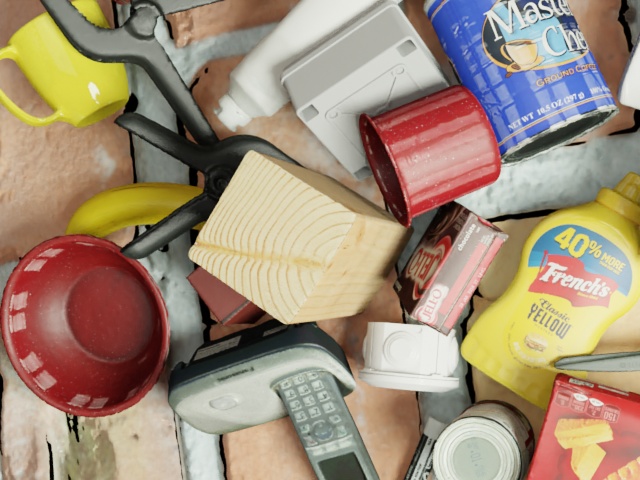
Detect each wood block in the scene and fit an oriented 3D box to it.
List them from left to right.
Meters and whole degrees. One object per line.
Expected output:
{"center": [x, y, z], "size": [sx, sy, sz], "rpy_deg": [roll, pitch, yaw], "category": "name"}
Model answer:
{"center": [-0.005, 0.002, 0.815], "size": [0.091, 0.206, 0.090], "rpy_deg": [33, 97, 14], "category": "wood block"}

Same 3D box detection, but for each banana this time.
{"center": [-0.151, -0.019, 0.950], "size": [0.198, 0.037, 0.069], "rpy_deg": [-10, 114, 19], "category": "banana"}

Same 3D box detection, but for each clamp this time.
{"center": [-0.141, -0.194, 0.907], "size": [0.209, 0.036, 0.164], "rpy_deg": [27, 90, -17], "category": "clamp"}
{"center": [-0.091, -0.038, 0.893], "size": [0.171, 0.039, 0.120], "rpy_deg": [6, 102, -13], "category": "clamp"}

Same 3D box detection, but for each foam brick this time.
{"center": [-0.065, 0.036, 0.898], "size": [0.053, 0.078, 0.051], "rpy_deg": [-41, 77, 9], "category": "foam brick"}

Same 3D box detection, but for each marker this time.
{"center": [0.076, 0.203, 0.880], "size": [0.020, 0.020, 0.121], "rpy_deg": [23, 94, 16], "category": "marker"}

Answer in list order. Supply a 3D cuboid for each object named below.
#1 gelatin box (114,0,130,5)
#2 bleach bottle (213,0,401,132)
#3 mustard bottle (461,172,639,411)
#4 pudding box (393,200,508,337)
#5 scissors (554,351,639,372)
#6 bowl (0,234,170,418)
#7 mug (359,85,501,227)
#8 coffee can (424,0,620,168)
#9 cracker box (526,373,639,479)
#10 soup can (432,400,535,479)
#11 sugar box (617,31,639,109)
{"center": [-0.150, -0.258, 0.959], "size": [0.073, 0.030, 0.089], "rpy_deg": [4, 89, 18], "category": "gelatin box"}
{"center": [0.009, -0.182, 0.872], "size": [0.251, 0.102, 0.068], "rpy_deg": [-42, 94, 11], "category": "bleach bottle"}
{"center": [0.197, 0.033, 0.831], "size": [0.096, 0.058, 0.192], "rpy_deg": [32, 97, 13], "category": "mustard bottle"}
{"center": [0.099, 0.018, 0.831], "size": [0.039, 0.113, 0.090], "rpy_deg": [30, 96, -5], "category": "pudding box"}
{"center": [0.284, 0.072, 0.803], "size": [0.202, 0.016, 0.096], "rpy_deg": [12, 83, 2], "category": "scissors"}
{"center": [-0.197, 0.071, 0.940], "size": [0.162, 0.055, 0.162], "rpy_deg": [2, 98, 15], "category": "bowl"}
{"center": [0.086, -0.061, 0.821], "size": [0.081, 0.117, 0.093], "rpy_deg": [-22, 60, -6], "category": "mug"}
{"center": [0.155, -0.140, 0.827], "size": [0.103, 0.102, 0.140], "rpy_deg": [-25, 82, 14], "category": "coffee can"}
{"center": [0.218, 0.218, 0.751], "size": [0.164, 0.072, 0.214], "rpy_deg": [16, 90, 17], "category": "cracker box"}
{"center": [0.128, 0.163, 0.823], "size": [0.068, 0.102, 0.068], "rpy_deg": [0, 88, 16], "category": "soup can"}
{"center": [0.318, -0.119, 0.781], "size": [0.176, 0.048, 0.093], "rpy_deg": [18, 119, 7], "category": "sugar box"}
